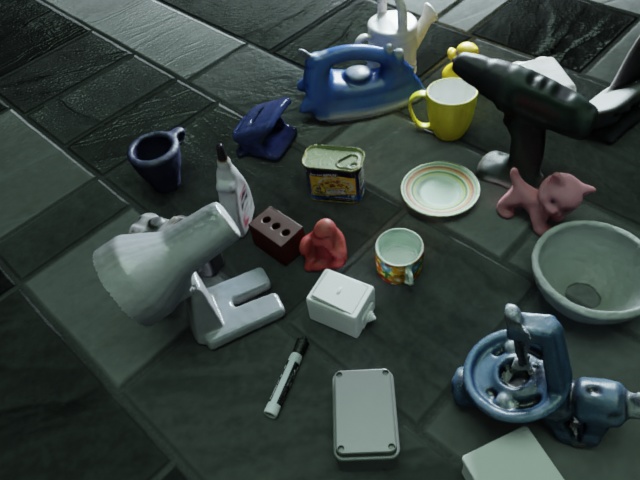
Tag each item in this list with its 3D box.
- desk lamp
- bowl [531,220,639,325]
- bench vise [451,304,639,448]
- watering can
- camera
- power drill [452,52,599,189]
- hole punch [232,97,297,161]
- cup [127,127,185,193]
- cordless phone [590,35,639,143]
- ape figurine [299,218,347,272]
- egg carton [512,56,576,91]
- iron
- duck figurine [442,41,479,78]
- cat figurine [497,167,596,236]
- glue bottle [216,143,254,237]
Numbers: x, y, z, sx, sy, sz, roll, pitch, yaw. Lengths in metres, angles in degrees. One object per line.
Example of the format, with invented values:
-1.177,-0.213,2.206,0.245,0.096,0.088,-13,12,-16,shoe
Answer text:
-0.171,0.051,0.778,0.203,0.214,0.117,-24,51,-13,desk lamp
0.375,0.057,0.798,0.167,0.075,0.167,-3,50,4,bowl
0.261,0.141,0.646,0.207,0.220,0.121,-3,50,5,bench vise
0.151,-0.423,1.148,0.173,0.194,0.100,-40,56,-24,watering can
-0.244,0.031,0.877,0.143,0.101,0.137,15,54,18,camera
0.312,-0.184,0.919,0.229,0.209,0.076,22,56,23,power drill
-0.108,-0.214,1.072,0.101,0.091,0.109,14,53,18,hole punch
-0.278,-0.140,1.029,0.091,0.095,0.118,25,57,25,cup
0.518,-0.277,0.987,0.148,0.185,0.094,-40,56,-24,cordless phone
0.008,0.003,0.876,0.077,0.092,0.076,32,61,29,ape figurine
0.414,-0.284,1.082,0.107,0.069,0.150,-11,50,-3,egg carton
0.080,-0.322,1.106,0.258,0.142,0.118,-8,50,0,iron
0.296,-0.350,1.141,0.104,0.086,0.078,26,58,26,duck figurine
0.346,-0.072,0.881,0.127,0.118,0.067,30,60,28,cat figurine
-0.142,-0.085,0.915,0.037,0.173,0.078,1,50,8,glue bottle
